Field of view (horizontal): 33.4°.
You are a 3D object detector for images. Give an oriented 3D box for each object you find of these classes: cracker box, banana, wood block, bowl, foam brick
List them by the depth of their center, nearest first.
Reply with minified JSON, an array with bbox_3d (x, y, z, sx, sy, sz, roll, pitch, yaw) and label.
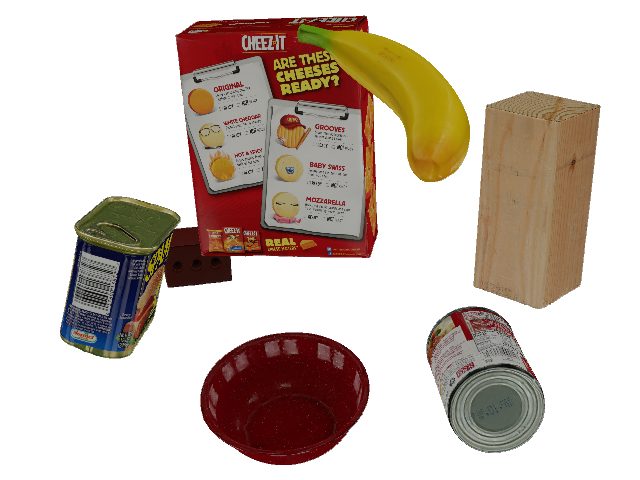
[{"bbox_3d":[0.049,-0.085,0.648,0.069,0.037,0.198,-10,34,-19],"label":"banana"},{"bbox_3d":[-0.034,-0.093,0.978,0.164,0.214,0.072,1,23,11],"label":"cracker box"},{"bbox_3d":[-0.031,0.161,1.023,0.162,0.055,0.162,-4,37,3],"label":"bowl"},{"bbox_3d":[0.230,-0.045,1.144,0.090,0.206,0.090,19,28,38],"label":"wood block"},{"bbox_3d":[-0.146,0.018,1.253,0.078,0.053,0.051,-7,27,-8],"label":"foam brick"}]

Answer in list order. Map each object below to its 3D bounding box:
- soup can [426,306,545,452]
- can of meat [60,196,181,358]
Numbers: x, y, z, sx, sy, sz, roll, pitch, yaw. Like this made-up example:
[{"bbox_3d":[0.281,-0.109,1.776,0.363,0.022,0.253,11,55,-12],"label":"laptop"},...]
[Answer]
[{"bbox_3d":[0.116,0.097,0.761,0.068,0.068,0.102,0,19,-3],"label":"soup can"},{"bbox_3d":[-0.141,0.025,0.748,0.057,0.084,0.102,15,17,1],"label":"can of meat"}]
